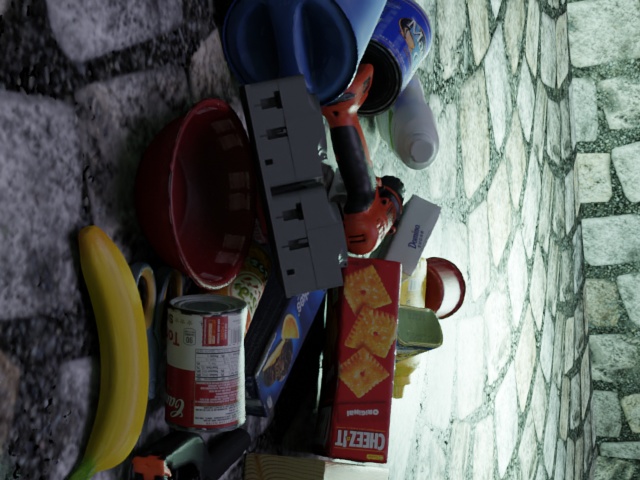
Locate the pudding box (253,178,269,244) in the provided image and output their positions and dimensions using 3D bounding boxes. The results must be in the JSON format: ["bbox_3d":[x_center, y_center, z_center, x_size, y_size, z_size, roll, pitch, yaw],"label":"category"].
[{"bbox_3d":[-0.045,-0.062,1.087,0.113,0.039,0.090,-58,143,-49],"label":"pudding box"}]

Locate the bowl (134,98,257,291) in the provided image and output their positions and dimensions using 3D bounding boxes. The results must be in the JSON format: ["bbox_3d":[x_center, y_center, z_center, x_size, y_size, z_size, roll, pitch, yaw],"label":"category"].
[{"bbox_3d":[-0.110,-0.038,0.901,0.162,0.055,0.162,1,90,-68],"label":"bowl"}]

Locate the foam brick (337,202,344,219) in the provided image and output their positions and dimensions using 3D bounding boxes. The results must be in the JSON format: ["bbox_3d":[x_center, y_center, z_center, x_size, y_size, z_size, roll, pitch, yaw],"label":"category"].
[{"bbox_3d":[-0.008,0.001,1.164,0.078,0.053,0.051,-63,147,-49],"label":"foam brick"}]

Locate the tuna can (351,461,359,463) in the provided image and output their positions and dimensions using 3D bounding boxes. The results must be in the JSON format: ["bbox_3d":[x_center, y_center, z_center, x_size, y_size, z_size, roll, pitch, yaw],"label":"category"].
[{"bbox_3d":[0.047,0.232,1.320,0.086,0.034,0.086,7,90,-75],"label":"tuna can"}]

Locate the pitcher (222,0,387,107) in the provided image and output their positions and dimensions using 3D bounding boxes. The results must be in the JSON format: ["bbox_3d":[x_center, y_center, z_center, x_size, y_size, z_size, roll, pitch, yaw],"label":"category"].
[{"bbox_3d":[-0.002,-0.233,1.090,0.145,0.149,0.242,62,29,-23],"label":"pitcher"}]

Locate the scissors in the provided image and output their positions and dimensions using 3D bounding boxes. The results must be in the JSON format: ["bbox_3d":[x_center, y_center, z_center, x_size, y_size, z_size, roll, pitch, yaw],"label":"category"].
[{"bbox_3d":[-0.148,0.106,0.864,0.096,0.016,0.201,57,38,-57],"label":"scissors"}]

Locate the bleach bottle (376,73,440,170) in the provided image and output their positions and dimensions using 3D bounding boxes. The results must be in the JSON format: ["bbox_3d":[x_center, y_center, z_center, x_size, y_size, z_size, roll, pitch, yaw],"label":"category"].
[{"bbox_3d":[0.110,-0.137,1.314,0.251,0.068,0.102,-96,176,-69],"label":"bleach bottle"}]

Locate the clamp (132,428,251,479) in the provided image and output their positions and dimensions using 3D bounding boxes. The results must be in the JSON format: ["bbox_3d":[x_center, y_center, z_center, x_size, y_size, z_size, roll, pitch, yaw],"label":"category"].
[{"bbox_3d":[-0.109,0.213,0.932,0.210,0.036,0.164,68,29,-55],"label":"clamp"}]

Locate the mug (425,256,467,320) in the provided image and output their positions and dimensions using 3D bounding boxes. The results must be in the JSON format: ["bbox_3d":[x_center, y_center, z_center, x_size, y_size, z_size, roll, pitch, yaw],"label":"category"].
[{"bbox_3d":[0.145,0.081,1.520,0.117,0.093,0.081,-56,159,17],"label":"mug"}]

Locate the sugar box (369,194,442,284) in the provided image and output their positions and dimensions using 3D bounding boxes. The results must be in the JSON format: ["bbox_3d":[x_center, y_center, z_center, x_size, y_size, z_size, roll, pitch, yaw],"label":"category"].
[{"bbox_3d":[0.096,0.011,1.303,0.093,0.048,0.176,-65,-176,-12],"label":"sugar box"}]

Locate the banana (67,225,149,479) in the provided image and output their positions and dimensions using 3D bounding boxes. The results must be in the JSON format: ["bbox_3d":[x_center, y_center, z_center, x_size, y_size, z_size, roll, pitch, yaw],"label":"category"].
[{"bbox_3d":[-0.158,0.088,0.812,0.069,0.037,0.198,2,89,-68],"label":"banana"}]

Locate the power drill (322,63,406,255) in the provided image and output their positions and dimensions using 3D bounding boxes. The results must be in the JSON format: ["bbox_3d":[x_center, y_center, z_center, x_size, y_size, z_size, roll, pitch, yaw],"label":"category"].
[{"bbox_3d":[0.048,-0.095,1.178,0.184,0.057,0.187,-56,133,-65],"label":"power drill"}]

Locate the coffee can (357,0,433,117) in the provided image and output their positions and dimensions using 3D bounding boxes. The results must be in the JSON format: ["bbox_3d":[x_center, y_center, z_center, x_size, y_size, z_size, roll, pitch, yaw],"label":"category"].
[{"bbox_3d":[0.068,-0.223,1.274,0.140,0.103,0.103,-58,143,-52],"label":"coffee can"}]

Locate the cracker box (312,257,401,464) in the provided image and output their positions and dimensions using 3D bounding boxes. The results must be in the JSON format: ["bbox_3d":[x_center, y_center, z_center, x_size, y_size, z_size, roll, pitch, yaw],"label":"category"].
[{"bbox_3d":[0.038,0.137,1.190,0.164,0.072,0.213,118,-22,-78],"label":"cracker box"}]

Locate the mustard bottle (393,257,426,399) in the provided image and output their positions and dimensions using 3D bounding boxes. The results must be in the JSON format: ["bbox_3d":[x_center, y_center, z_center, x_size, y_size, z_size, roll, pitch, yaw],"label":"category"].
[{"bbox_3d":[0.105,0.118,1.439,0.096,0.058,0.191,-2,93,-55],"label":"mustard bottle"}]

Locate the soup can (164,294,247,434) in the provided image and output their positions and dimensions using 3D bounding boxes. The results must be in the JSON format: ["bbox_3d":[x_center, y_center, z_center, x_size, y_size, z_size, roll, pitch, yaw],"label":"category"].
[{"bbox_3d":[-0.094,0.102,0.888,0.068,0.069,0.102,-20,114,-67],"label":"soup can"}]

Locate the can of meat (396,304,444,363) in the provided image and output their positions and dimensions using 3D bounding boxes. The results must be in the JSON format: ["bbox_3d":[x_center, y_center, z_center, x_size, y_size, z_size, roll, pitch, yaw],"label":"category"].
[{"bbox_3d":[0.091,0.119,1.327,0.101,0.084,0.057,10,63,-46],"label":"can of meat"}]

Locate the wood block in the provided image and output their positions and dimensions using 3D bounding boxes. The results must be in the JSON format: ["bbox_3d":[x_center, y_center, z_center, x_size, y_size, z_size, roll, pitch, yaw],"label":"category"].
[{"bbox_3d":[-0.002,0.282,1.142,0.205,0.090,0.091,32,62,-65],"label":"wood block"}]
